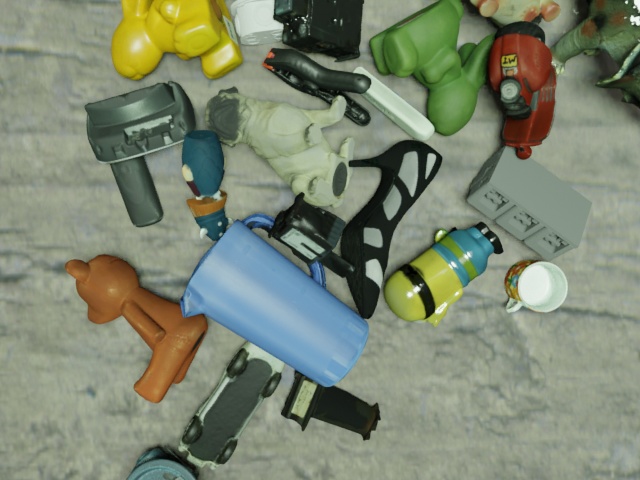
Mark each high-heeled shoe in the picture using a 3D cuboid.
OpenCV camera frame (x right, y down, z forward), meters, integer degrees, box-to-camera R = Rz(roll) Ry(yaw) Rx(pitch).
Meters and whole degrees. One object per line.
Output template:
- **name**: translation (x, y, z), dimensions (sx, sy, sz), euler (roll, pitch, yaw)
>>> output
- **high-heeled shoe**: translation (0.109, -0.018, 0.754), dimensions (0.145, 0.086, 0.248), euler (-1, 88, -17)

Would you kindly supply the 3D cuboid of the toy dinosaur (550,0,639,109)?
- **toy dinosaur**: translation (0.395, -0.345, 0.695), dimensions (0.131, 0.192, 0.404), euler (-5, 94, -18)

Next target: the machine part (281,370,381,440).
- **machine part**: translation (0.018, 0.245, 0.782), dimensions (0.139, 0.039, 0.084), euler (18, 83, -1)

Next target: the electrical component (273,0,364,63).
- **electrical component**: translation (-0.002, -0.312, 0.721), dimensions (0.134, 0.058, 0.114), euler (0, 92, -44)

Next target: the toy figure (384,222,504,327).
- **toy figure**: translation (0.170, 0.041, 0.756), dimensions (0.180, 0.082, 0.089), euler (-39, 123, 2)

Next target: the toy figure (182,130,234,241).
- **toy figure**: translation (-0.156, -0.072, 0.745), dimensions (0.064, 0.058, 0.154), euler (-9, 119, -17)

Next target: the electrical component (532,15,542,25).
- **electrical component**: translation (0.299, -0.340, 0.783), dimensions (0.063, 0.021, 0.094), euler (15, 90, -3)

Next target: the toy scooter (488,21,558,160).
- **toy scooter**: translation (0.269, -0.187, 0.711), dimensions (0.075, 0.183, 0.135), euler (6, 76, 35)

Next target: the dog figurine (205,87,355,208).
- **dog figurine**: translation (-0.060, -0.125, 0.755), dimensions (0.191, 0.121, 0.172), euler (11, 123, 28)

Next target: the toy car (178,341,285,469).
- **toy car**: translation (-0.124, 0.234, 0.767), dimensions (0.073, 0.056, 0.201), euler (34, 91, -9)

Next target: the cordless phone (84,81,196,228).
- **cordless phone**: translation (-0.234, -0.117, 0.752), dimensions (0.147, 0.089, 0.184), euler (-17, 103, -3)

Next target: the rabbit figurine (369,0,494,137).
- **rabbit figurine**: translation (0.169, -0.236, 0.753), dimensions (0.159, 0.121, 0.170), euler (-33, 111, -8)

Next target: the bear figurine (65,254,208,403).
- **bear figurine**: translation (-0.258, 0.108, 0.727), dimensions (0.196, 0.120, 0.132), euler (28, 94, -1)

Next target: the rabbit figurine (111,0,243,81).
- **rabbit figurine**: translation (-0.213, -0.286, 0.724), dimensions (0.173, 0.122, 0.162), euler (-22, 90, 17)

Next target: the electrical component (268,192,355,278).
- **electrical component**: translation (-0.001, -0.002, 0.713), dimensions (0.119, 0.075, 0.048), euler (31, 56, -12)

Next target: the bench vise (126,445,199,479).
- **bench vise**: translation (-0.185, 0.374, 0.686), dimensions (0.129, 0.240, 0.224), euler (-37, 77, 3)

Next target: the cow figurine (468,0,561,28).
- **cow figurine**: translation (0.214, -0.344, 0.695), dimensions (0.085, 0.195, 0.127), euler (-46, 49, 32)
